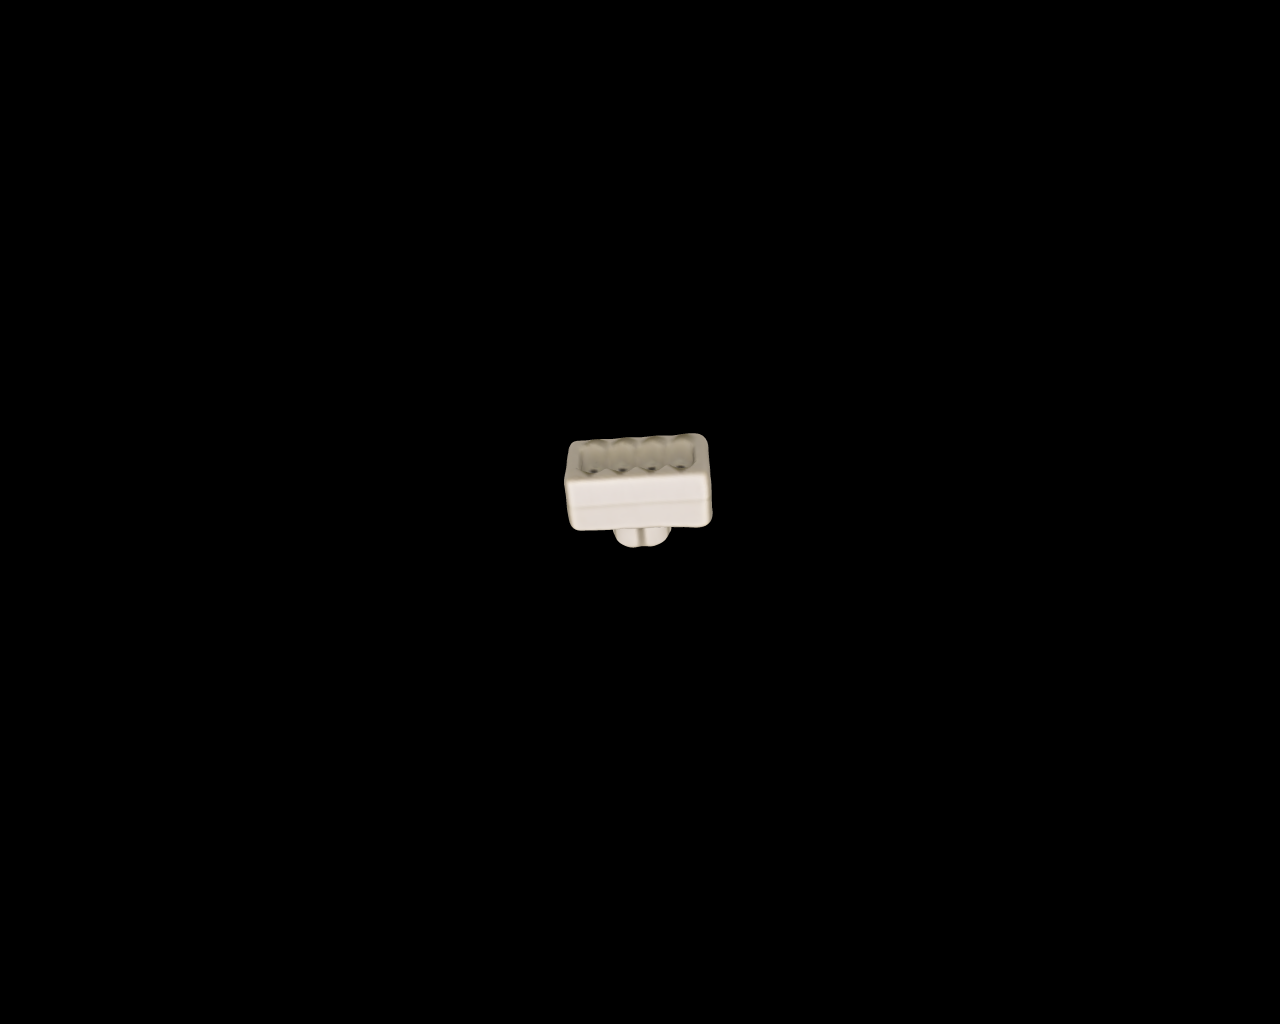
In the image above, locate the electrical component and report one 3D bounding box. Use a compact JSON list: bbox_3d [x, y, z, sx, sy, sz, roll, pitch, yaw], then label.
[{"bbox_3d":[0.001,-0.003,0.650,0.083,0.075,0.047,-3,35,2],"label":"electrical component"}]
